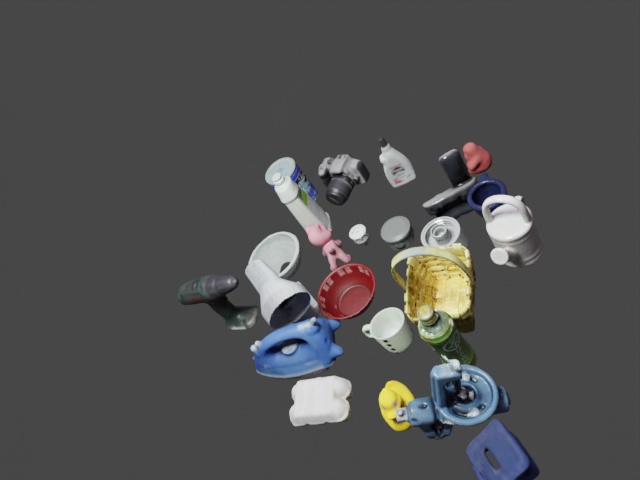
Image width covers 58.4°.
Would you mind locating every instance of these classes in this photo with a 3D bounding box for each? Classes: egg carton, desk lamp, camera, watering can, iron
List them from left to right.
[{"bbox_3d":[-0.092,0.146,1.426,0.118,0.214,0.202,-43,43,-2],"label":"desk lamp"},{"bbox_3d":[-0.078,0.256,1.378,0.258,0.142,0.118,-23,46,18],"label":"iron"},{"bbox_3d":[0.002,0.364,1.287,0.150,0.070,0.107,-15,48,25],"label":"egg carton"},{"bbox_3d":[0.051,-0.177,1.673,0.142,0.101,0.137,6,60,38],"label":"camera"},{"bbox_3d":[0.409,-0.024,1.226,0.100,0.195,0.173,-17,48,23],"label":"watering can"}]

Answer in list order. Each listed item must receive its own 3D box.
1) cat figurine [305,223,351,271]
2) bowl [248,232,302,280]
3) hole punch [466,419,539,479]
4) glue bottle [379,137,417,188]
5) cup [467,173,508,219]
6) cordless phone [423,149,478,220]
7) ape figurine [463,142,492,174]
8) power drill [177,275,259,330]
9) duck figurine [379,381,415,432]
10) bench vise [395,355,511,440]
[{"bbox_3d":[0.014,0.005,1.537,0.067,0.118,0.127,-37,43,4],"label":"cat figurine"},{"bbox_3d":[-0.114,0.064,1.611,0.167,0.075,0.167,-19,47,22],"label":"bowl"},{"bbox_3d":[0.320,0.394,1.022,0.101,0.091,0.108,-37,43,4],"label":"hole punch"},{"bbox_3d":[0.197,-0.216,1.548,0.078,0.174,0.037,-27,45,14],"label":"glue bottle"},{"bbox_3d":[0.405,-0.093,1.359,0.091,0.095,0.117,-16,48,24],"label":"cup"},{"bbox_3d":[0.305,-0.138,1.399,0.147,0.186,0.094,-32,44,10],"label":"cordless phone"},{"bbox_3d":[0.395,-0.216,1.469,0.075,0.092,0.078,8,61,39],"label":"ape figurine"},{"bbox_3d":[-0.259,0.162,1.534,0.228,0.209,0.075,-7,52,31],"label":"power drill"},{"bbox_3d":[0.152,0.337,1.192,0.077,0.086,0.104,-24,45,18],"label":"duck figurine"},{"bbox_3d":[0.234,0.301,1.064,0.207,0.220,0.121,-36,43,5],"label":"bench vise"}]
